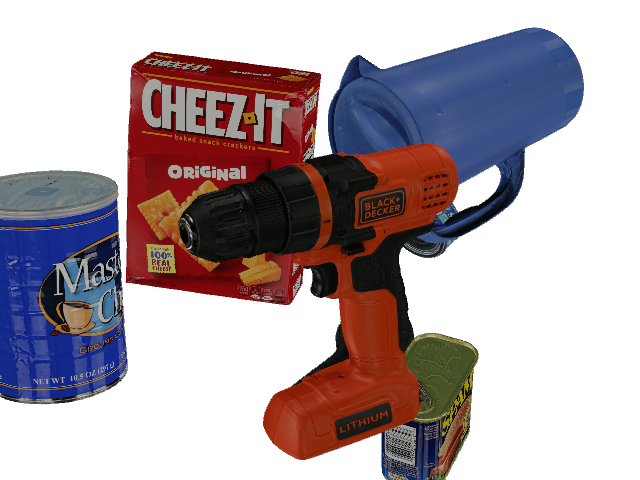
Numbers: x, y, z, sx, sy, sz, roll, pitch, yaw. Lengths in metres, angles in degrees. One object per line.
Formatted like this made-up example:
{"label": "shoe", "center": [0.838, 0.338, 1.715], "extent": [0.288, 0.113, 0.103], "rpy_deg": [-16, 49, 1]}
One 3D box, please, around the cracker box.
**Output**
{"label": "cracker box", "center": [-0.093, -0.055, 0.992], "extent": [0.164, 0.214, 0.072], "rpy_deg": [9, 22, 8]}

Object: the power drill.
{"label": "power drill", "center": [0.002, 0.039, 0.659], "extent": [0.184, 0.188, 0.057], "rpy_deg": [-13, 29, -27]}

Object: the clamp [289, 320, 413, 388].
{"label": "clamp", "center": [0.055, 0.118, 1.060], "extent": [0.120, 0.039, 0.171], "rpy_deg": [18, 50, 21]}

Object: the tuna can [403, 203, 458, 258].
{"label": "tuna can", "center": [0.117, -0.022, 1.227], "extent": [0.086, 0.086, 0.033], "rpy_deg": [0, 35, 49]}

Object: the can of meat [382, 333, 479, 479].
{"label": "can of meat", "center": [0.086, 0.139, 0.853], "extent": [0.057, 0.084, 0.102], "rpy_deg": [14, 36, 23]}

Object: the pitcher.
{"label": "pitcher", "center": [0.140, -0.113, 1.019], "extent": [0.242, 0.149, 0.145], "rpy_deg": [-24, 46, -32]}

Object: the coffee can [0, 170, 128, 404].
{"label": "coffee can", "center": [-0.192, 0.030, 0.758], "extent": [0.103, 0.140, 0.103], "rpy_deg": [0, 18, 0]}
